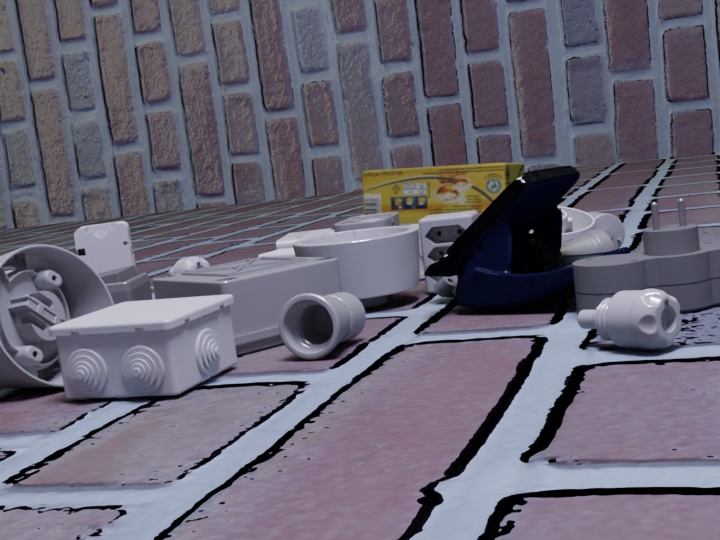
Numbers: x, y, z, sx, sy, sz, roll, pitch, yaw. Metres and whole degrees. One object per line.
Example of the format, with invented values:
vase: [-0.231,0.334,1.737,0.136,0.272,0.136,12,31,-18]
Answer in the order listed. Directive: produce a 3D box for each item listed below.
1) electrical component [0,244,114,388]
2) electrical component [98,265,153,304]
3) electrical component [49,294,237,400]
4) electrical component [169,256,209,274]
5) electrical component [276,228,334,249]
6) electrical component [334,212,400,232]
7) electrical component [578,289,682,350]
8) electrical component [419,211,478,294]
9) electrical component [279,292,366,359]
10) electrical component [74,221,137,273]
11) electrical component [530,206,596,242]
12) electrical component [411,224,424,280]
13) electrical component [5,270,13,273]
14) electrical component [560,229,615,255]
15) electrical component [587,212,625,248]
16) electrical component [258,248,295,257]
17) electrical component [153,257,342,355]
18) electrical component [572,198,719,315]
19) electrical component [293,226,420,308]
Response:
electrical component: [-0.222,0.033,0.732,0.064,0.099,0.099,-11,5,25]
electrical component: [-0.221,0.033,0.871,0.096,0.061,0.061,-6,7,5]
electrical component: [-0.136,0.050,0.695,0.100,0.048,0.100,-4,8,21]
electrical component: [-0.194,0.003,1.201,0.035,0.035,0.061,-13,6,-38]
electrical component: [-0.049,-0.013,1.119,0.056,0.050,0.089,-6,7,7]
electrical component: [0.011,-0.025,1.111,0.054,0.059,0.095,-5,7,14]
electrical component: [0.155,0.029,0.631,0.035,0.035,0.061,-13,6,-39]
electrical component: [0.086,-0.019,0.959,0.047,0.065,0.077,-5,7,15]
electrical component: [-0.022,0.035,0.739,0.044,0.044,0.065,-4,3,22]
electrical component: [-0.243,0.001,1.037,0.050,0.089,0.056,-8,7,-9]
electrical component: [0.175,-0.023,1.014,0.099,0.064,0.099,-2,20,1]
electrical component: [0.083,-0.022,1.063,0.100,0.048,0.100,-5,7,17]
electrical component: [-0.299,0.034,0.944,0.108,0.060,0.108,-7,7,1]
electrical component: [0.185,-0.010,0.902,0.046,0.040,0.040,-15,9,-17]
electrical component: [0.232,-0.037,1.070,0.040,0.040,0.078,-8,7,-11]
electrical component: [-0.046,0.002,1.005,0.066,0.047,0.077,-3,8,29]
electrical component: [-0.085,0.024,0.823,0.109,0.056,0.109,-13,9,-38]
electrical component: [0.214,-0.011,0.735,0.138,0.073,0.052,-8,7,-5]
electrical component: [0.000,0.000,0.916,0.108,0.060,0.108,-7,7,1]
